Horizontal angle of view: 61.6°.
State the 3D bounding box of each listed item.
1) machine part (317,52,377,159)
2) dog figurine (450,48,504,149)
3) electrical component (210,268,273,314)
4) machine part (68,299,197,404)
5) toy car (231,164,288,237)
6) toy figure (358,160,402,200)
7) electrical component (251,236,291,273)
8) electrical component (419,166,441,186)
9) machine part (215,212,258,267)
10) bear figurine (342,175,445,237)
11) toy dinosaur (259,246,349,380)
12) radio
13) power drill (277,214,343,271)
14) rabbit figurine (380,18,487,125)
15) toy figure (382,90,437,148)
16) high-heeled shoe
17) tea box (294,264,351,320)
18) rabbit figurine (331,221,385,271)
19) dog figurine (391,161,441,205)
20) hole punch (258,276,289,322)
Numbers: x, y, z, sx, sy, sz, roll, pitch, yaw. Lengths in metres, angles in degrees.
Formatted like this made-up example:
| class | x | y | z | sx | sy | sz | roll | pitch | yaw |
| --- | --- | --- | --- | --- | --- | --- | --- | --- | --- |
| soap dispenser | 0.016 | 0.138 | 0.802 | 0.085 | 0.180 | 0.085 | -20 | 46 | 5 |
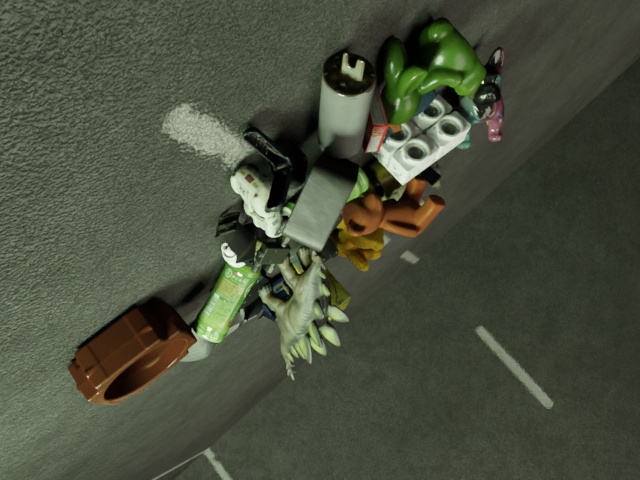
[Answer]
| class | x | y | z | sx | sy | sz | roll | pitch | yaw |
| --- | --- | --- | --- | --- | --- | --- | --- | --- | --- |
| machine part | 0.036 | -0.197 | 0.814 | 0.079 | 0.079 | 0.243 | -37 | 165 | -15 |
| dog figurine | 0.340 | -0.319 | 1.157 | 0.109 | 0.192 | 0.219 | -7 | 138 | 8 |
| electrical component | -0.171 | 0.102 | 1.173 | 0.115 | 0.058 | 0.134 | -43 | 165 | -1 |
| machine part | -0.343 | 0.209 | 1.001 | 0.201 | 0.087 | 0.201 | -38 | 166 | -10 |
| toy car | -0.096 | -0.059 | 0.879 | 0.056 | 0.073 | 0.201 | -42 | 165 | -11 |
| toy figure | 0.153 | -0.158 | 1.191 | 0.180 | 0.082 | 0.089 | -37 | 139 | 13 |
| electrical component | -0.091 | 0.025 | 1.018 | 0.063 | 0.021 | 0.094 | 3 | 129 | -44 |
| electrical component | 0.227 | -0.177 | 1.244 | 0.075 | 0.119 | 0.047 | -41 | 165 | 9 |
| machine part | -0.140 | -0.005 | 0.944 | 0.138 | 0.039 | 0.084 | 57 | 41 | -67 |
| bear figurine | 0.140 | -0.070 | 1.128 | 0.196 | 0.120 | 0.131 | 8 | 126 | -29 |
| toy dinosaur | -0.043 | 0.165 | 1.168 | 0.105 | 0.199 | 0.471 | -23 | 155 | -27 |
| radio | 0.006 | -0.071 | 0.900 | 0.229 | 0.073 | 0.131 | -65 | -179 | -75 |
| power drill | -0.003 | -0.004 | 1.246 | 0.232 | 0.086 | 0.207 | -38 | 168 | -7 |
| rabbit figurine | 0.165 | -0.258 | 0.868 | 0.170 | 0.121 | 0.159 | -47 | 157 | 13 |
| toy figure | 0.148 | -0.236 | 1.009 | 0.154 | 0.064 | 0.058 | -39 | -157 | 10 |
| high-heeled shoe | -0.252 | 0.200 | 1.284 | 0.249 | 0.086 | 0.145 | -24 | -163 | 4 |
| tea box | 0.000 | 0.119 | 1.416 | 0.068 | 0.170 | 0.098 | -38 | 163 | -18 |
| rabbit figurine | 0.092 | -0.006 | 1.383 | 0.122 | 0.162 | 0.173 | -44 | -172 | -39 |
| dog figurine | 0.192 | -0.150 | 1.303 | 0.190 | 0.121 | 0.172 | 1 | 106 | -44 |
| hole punch | -0.112 | 0.146 | 1.416 | 0.142 | 0.092 | 0.116 | -38 | -166 | -20 |
